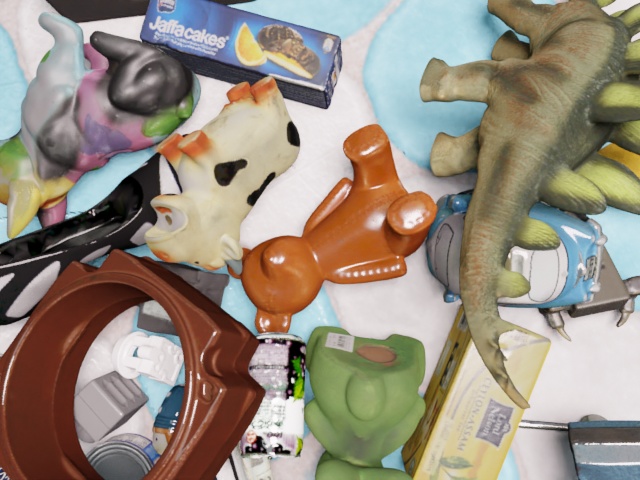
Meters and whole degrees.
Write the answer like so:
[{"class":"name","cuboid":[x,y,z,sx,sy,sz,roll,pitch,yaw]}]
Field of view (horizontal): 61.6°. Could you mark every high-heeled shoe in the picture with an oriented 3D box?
[{"class":"high-heeled shoe","cuboid":[-0.230,-0.024,0.507,0.086,0.145,0.248,30,87,39]}]

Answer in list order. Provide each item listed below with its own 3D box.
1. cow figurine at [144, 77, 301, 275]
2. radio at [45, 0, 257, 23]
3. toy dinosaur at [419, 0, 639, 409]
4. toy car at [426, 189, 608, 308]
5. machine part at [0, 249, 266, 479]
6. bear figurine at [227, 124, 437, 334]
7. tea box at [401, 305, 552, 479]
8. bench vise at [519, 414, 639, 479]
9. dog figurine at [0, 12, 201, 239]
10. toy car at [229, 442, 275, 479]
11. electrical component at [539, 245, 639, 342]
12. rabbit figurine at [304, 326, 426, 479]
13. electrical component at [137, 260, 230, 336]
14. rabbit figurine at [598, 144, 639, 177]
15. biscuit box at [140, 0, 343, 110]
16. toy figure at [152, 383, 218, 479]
[{"class":"cow figurine","cuboid":[-0.091,-0.054,0.518,0.195,0.086,0.127,-50,121,-28]},{"class":"radio","cuboid":[-0.183,-0.318,0.570,0.230,0.073,0.131,-5,85,3]},{"class":"toy dinosaur","cuboid":[0.183,-0.101,0.431,0.199,0.105,0.471,14,64,38]},{"class":"toy car","cuboid":[0.161,0.018,0.481,0.162,0.103,0.109,13,111,34]},{"class":"machine part","cuboid":[-0.166,0.125,0.451,0.201,0.087,0.201,32,84,25]},{"class":"bear figurine","cuboid":[0.000,0.001,0.511,0.196,0.131,0.120,-25,65,-2]},{"class":"tea box","cuboid":[0.140,0.152,0.502,0.068,0.098,0.169,21,91,5]},{"class":"bench vise","cuboid":[0.258,0.280,0.466,0.129,0.224,0.240,-13,116,8]},{"class":"dog figurine","cuboid":[-0.238,-0.096,0.546,0.192,0.108,0.219,19,93,3]},{"class":"toy car","cuboid":[-0.066,0.221,0.523,0.056,0.073,0.201,-16,85,-19]},{"class":"electrical component","cuboid":[0.260,0.050,0.528,0.102,0.045,0.078,-18,57,1]},{"class":"rabbit figurine","cuboid":[0.043,0.185,0.495,0.121,0.159,0.170,5,102,-5]},{"class":"electrical component","cuboid":[-0.156,0.060,0.552,0.119,0.047,0.074,5,84,31]},{"class":"rabbit figurine","cuboid":[0.336,-0.085,0.491,0.173,0.121,0.162,-39,50,24]},{"class":"biscuit box","cuboid":[-0.080,-0.197,0.558,0.203,0.063,0.059,17,87,5]},{"class":"toy figure","cuboid":[-0.133,0.224,0.536,0.064,0.058,0.154,-17,87,24]}]
